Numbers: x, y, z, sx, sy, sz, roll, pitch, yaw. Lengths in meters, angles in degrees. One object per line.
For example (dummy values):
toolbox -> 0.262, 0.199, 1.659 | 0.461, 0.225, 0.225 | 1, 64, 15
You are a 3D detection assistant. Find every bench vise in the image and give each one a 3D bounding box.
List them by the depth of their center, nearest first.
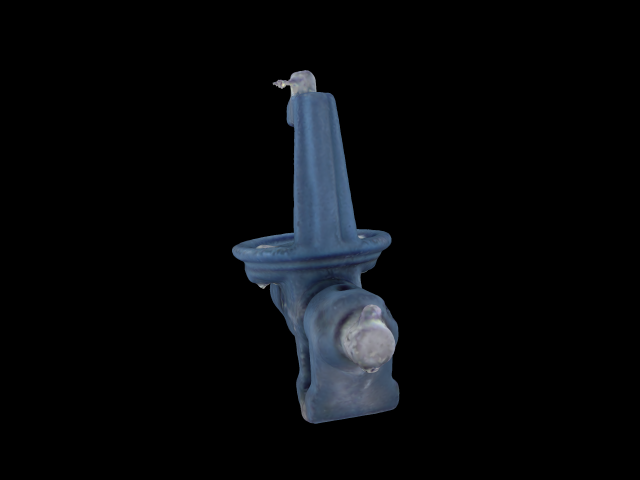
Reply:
bench vise -> 0.014, -0.001, 0.406 | 0.122, 0.220, 0.206 | -14, 26, -30
